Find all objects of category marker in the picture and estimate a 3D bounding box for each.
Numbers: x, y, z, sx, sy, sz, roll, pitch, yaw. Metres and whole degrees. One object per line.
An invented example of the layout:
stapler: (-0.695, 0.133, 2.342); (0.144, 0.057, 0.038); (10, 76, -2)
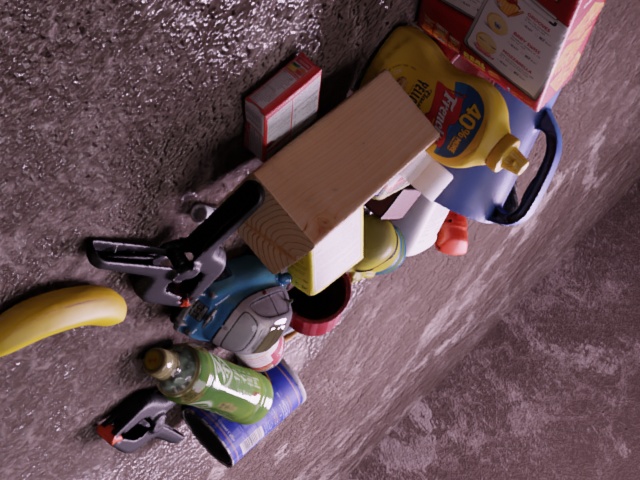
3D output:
marker: (-0.095, -0.023, 1.076); (0.020, 0.020, 0.121); (-51, 163, 11)

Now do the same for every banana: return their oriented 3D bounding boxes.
banana: (-0.227, 0.067, 0.935); (0.070, 0.037, 0.197); (-36, 169, 31)

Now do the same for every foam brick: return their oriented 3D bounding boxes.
foam brick: (0.089, -0.062, 1.375); (0.051, 0.053, 0.078); (-53, 162, 17)

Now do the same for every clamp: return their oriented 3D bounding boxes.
clamp: (-0.206, 0.222, 1.300); (0.171, 0.039, 0.120); (-22, 131, -50)
clamp: (-0.142, 0.020, 1.002); (0.164, 0.036, 0.210); (-19, 161, -21)

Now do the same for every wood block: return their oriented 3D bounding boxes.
wood block: (0.011, -0.069, 1.048); (0.205, 0.091, 0.090); (-42, -176, -34)

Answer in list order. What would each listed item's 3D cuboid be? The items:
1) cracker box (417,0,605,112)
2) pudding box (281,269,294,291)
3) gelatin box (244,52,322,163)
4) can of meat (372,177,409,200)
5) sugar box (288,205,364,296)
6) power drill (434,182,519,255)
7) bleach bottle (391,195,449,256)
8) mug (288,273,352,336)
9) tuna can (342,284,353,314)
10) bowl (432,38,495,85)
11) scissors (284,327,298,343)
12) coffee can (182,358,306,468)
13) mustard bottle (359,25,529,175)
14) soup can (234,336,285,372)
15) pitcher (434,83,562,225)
cracker box: (0.186, -0.244, 1.022); (0.072, 0.164, 0.214); (-44, 163, -20)
pudding box: (-0.008, 0.002, 1.303); (0.089, 0.039, 0.114); (-35, 158, -33)
gelatin box: (-0.035, -0.121, 0.986); (0.073, 0.030, 0.089); (-42, 165, -19)
can of meat: (0.092, -0.103, 1.290); (0.101, 0.057, 0.084); (-27, 156, -48)
sugar box: (0.005, -0.030, 1.186); (0.093, 0.048, 0.176); (-36, 140, -32)
power drill: (0.225, -0.059, 1.550); (0.057, 0.184, 0.188); (10, 142, -19)
bleach bottle: (0.175, -0.095, 1.500); (0.102, 0.068, 0.251); (-27, 151, -53)
mug: (-0.020, 0.080, 1.385); (0.117, 0.093, 0.081); (-16, 160, -9)
tuna can: (0.008, 0.082, 1.494); (0.086, 0.034, 0.086); (-44, 149, -36)
bowl: (0.145, -0.187, 1.221); (0.162, 0.055, 0.162); (-40, 156, -22)
scissors: (-0.002, 0.097, 1.570); (0.201, 0.016, 0.096); (-31, 156, -44)
coffee can: (-0.103, 0.226, 1.460); (0.140, 0.103, 0.103); (-40, 161, -24)
mustard bottle: (0.134, -0.130, 1.096); (0.058, 0.192, 0.096); (-20, 146, -59)
soup can: (-0.083, 0.121, 1.338); (0.068, 0.068, 0.102); (-45, 162, -10)
pitcher: (0.225, -0.146, 1.339); (0.243, 0.149, 0.145); (-63, -164, 18)
